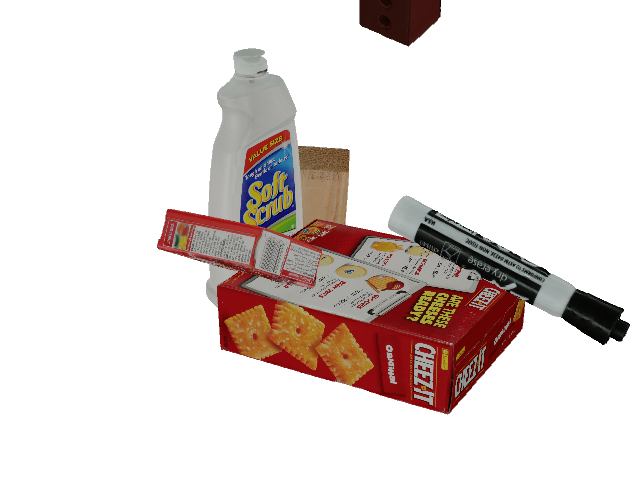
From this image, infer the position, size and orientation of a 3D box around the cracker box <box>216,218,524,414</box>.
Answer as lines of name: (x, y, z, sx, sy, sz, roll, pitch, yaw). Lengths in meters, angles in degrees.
cracker box: (0.046, 0.058, 0.901, 0.214, 0.072, 0.163, 13, 27, 28)

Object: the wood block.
wood block: (-0.013, -0.012, 1.398, 0.090, 0.206, 0.091, 4, 25, 0)

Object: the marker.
marker: (0.087, 0.014, 0.500, 0.121, 0.020, 0.020, 29, 10, 18)

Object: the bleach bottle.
bleach bottle: (-0.069, -0.059, 1.039, 0.102, 0.251, 0.068, -16, 29, -26)

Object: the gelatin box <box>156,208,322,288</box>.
gelatin box: (-0.050, 0.006, 0.693, 0.073, 0.030, 0.089, 12, -4, 27)

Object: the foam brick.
foam brick: (0.067, -0.211, 0.880, 0.053, 0.051, 0.078, 28, -33, 23)
